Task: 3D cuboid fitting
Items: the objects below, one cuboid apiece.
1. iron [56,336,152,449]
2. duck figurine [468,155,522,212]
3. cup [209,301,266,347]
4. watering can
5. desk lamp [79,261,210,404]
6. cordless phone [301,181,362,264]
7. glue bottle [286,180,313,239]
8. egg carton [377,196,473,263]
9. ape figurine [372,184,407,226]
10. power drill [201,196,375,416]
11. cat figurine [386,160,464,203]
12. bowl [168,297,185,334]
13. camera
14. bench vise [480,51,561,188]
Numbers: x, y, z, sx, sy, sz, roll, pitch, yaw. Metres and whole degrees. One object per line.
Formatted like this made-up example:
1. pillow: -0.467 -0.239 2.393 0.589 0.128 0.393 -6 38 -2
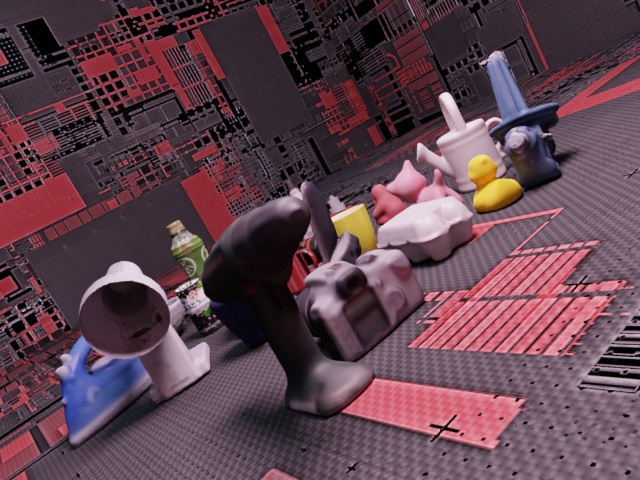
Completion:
1. iron: -0.369 0.215 0.969 0.118 0.141 0.258 -25 10 20
2. duck figurine: 0.276 -0.098 0.935 0.077 0.086 0.104 -29 9 -5
3. cup: -0.104 0.114 0.879 0.092 0.095 0.117 -34 11 -29
4. watering can: 0.275 -0.196 1.130 0.173 0.194 0.100 -30 10 -10
5. desk lamp: -0.264 0.135 0.869 0.118 0.213 0.203 -30 10 -8
6. cordless phone: 0.008 0.003 0.869 0.094 0.185 0.147 -28 10 5
7. glue bottle: -0.042 -0.082 1.514 0.078 0.173 0.037 -28 10 6
8. egg carton: 0.159 -0.013 0.872 0.107 0.069 0.150 -34 11 -28
9. ape figurine: 0.139 -0.075 1.195 0.078 0.092 0.076 -30 10 -11
10. power drill: -0.035 0.067 0.575 0.076 0.208 0.229 -35 11 -33
11. cat figurine: 0.191 -0.097 1.084 0.067 0.118 0.127 -35 11 -33
12. bowl: -0.359 0.196 1.250 0.167 0.075 0.167 -28 9 5
13. camera: 0.029 0.070 0.708 0.143 0.101 0.136 -34 11 -30
14. bench vise: 0.337 -0.211 0.949 0.121 0.220 0.207 -26 10 13
